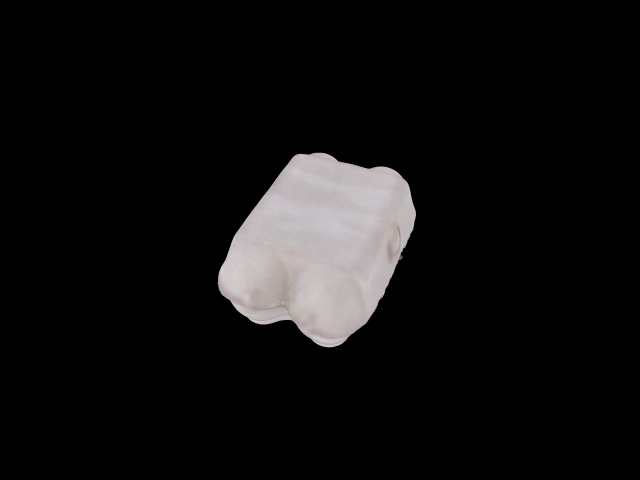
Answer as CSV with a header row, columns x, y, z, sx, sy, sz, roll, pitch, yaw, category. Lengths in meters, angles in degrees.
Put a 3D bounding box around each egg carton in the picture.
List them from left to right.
x,y,z,sx,sy,sz,roll,pitch,yaw,category
0.004,0.001,0.400,0.107,0.069,0.150,15,46,15,egg carton
